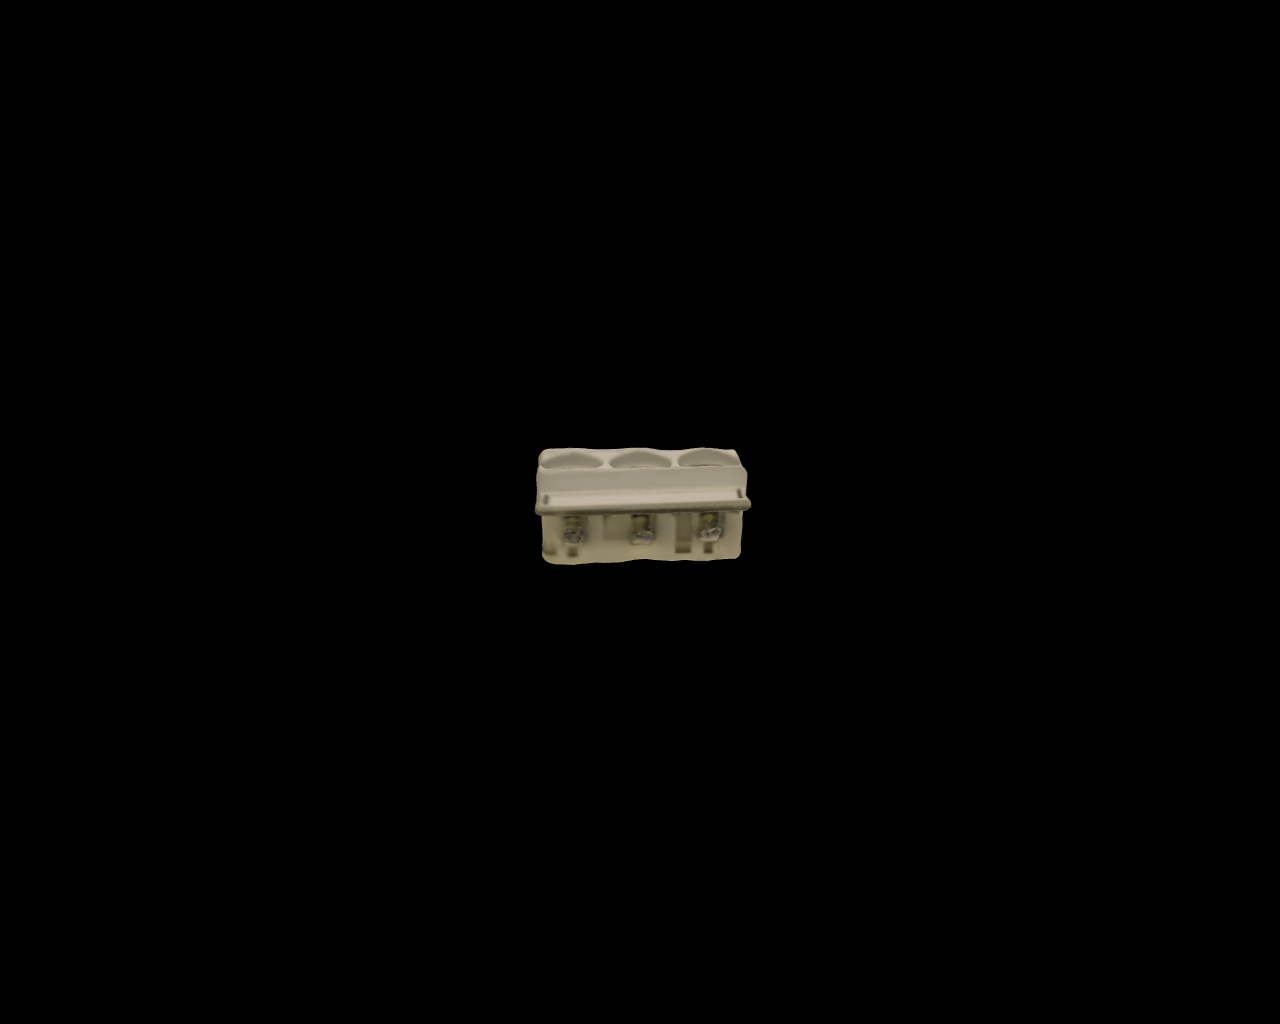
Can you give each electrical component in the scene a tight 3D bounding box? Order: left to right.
[{"bbox_3d":[0.001,-0.003,0.650,0.121,0.063,0.079,-1,20,-2],"label":"electrical component"}]
